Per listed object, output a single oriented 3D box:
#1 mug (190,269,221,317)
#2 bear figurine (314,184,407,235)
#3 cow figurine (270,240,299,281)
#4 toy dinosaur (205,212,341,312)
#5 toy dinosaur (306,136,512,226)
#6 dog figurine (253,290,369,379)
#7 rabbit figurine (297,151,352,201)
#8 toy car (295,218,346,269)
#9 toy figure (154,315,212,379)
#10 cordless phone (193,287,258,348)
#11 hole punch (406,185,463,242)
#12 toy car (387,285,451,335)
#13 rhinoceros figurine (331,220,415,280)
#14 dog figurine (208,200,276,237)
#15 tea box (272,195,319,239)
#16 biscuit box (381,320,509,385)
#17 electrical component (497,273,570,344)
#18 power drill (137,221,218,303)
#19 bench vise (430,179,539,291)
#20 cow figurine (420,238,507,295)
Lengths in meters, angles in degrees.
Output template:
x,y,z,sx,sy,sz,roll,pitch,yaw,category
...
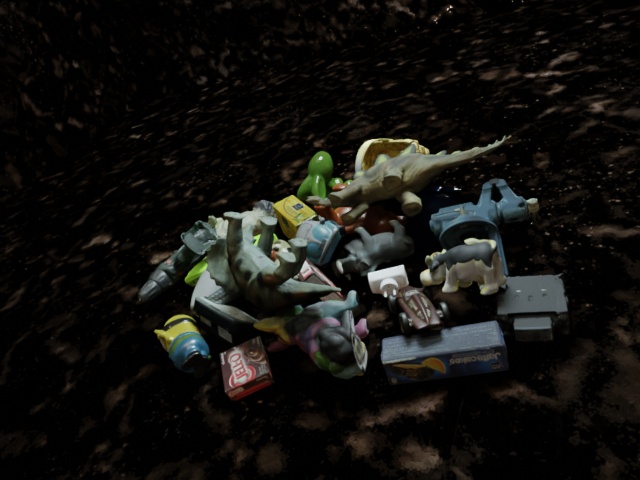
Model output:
x,y,z,sx,sy,sz,roll,pitch,yaw,category
-0.251,0.135,1.273,0.110,0.080,0.107,11,52,16,mug
0.103,-0.059,1.307,0.196,0.131,0.120,5,41,47,bear figurine
-0.075,0.071,1.229,0.085,0.127,0.195,-50,39,24,cow figurine
-0.113,0.069,1.081,0.131,0.192,0.405,-5,31,-34,toy dinosaur
0.183,-0.141,1.197,0.472,0.104,0.198,-10,31,26,toy dinosaur
-0.021,0.186,1.018,0.219,0.108,0.192,-14,34,20,dog figurine
0.005,-0.151,1.466,0.121,0.170,0.159,7,40,40,rabbit figurine
-0.003,-0.004,1.233,0.103,0.109,0.161,27,7,4,toy car
-0.281,0.223,1.140,0.089,0.082,0.180,-27,26,-24,toy figure
-0.171,0.139,1.194,0.147,0.088,0.184,22,43,33,cordless phone
0.257,-0.059,1.229,0.142,0.115,0.092,4,47,37,hole punch
0.178,0.121,0.990,0.089,0.053,0.202,-12,7,2,toy car
0.116,0.029,1.191,0.190,0.073,0.112,-19,64,12,rhinoceros figurine
-0.222,-0.042,1.525,0.173,0.121,0.190,2,23,29,dog figurine
-0.053,-0.040,1.399,0.068,0.098,0.170,-28,29,-12,tea box
0.209,0.192,0.906,0.203,0.059,0.063,-12,30,16,biscuit box
0.368,0.119,0.927,0.115,0.058,0.134,-9,32,24,electrical component
-0.360,0.054,1.395,0.207,0.086,0.232,-49,1,40,power drill
0.341,-0.004,1.090,0.224,0.128,0.241,-5,54,9,bench vise
0.251,0.046,0.985,0.167,0.098,0.068,-2,15,45,cow figurine
